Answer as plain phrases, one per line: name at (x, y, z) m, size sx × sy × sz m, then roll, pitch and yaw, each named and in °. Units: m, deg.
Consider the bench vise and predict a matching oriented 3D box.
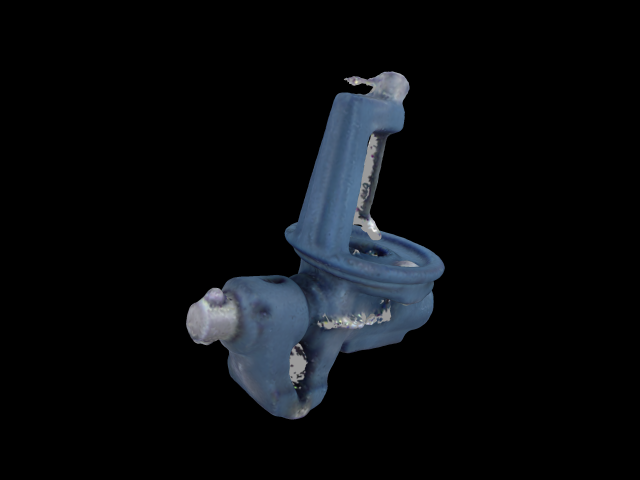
bench vise at (0.014, 0.004, 0.394) m, size 0.121 × 0.220 × 0.208 m, roll 15°, pitch 29°, yaw 29°
